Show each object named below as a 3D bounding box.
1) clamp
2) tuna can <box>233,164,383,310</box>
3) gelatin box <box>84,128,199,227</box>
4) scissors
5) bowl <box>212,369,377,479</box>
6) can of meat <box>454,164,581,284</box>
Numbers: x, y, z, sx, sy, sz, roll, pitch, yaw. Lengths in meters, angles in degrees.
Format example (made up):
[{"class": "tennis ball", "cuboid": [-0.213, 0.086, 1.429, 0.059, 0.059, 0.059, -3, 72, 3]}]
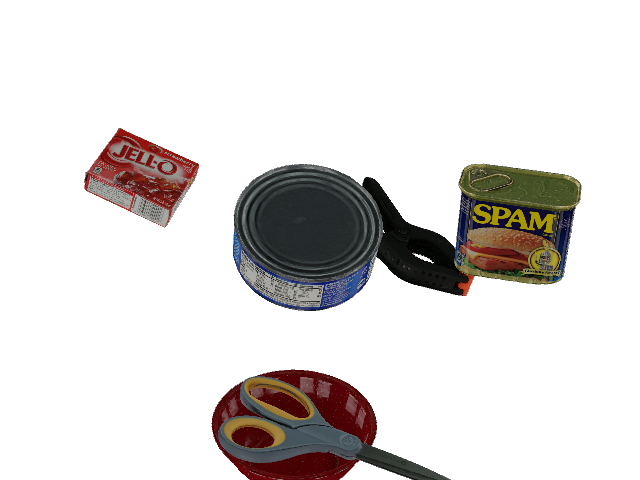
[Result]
[{"class": "clamp", "cuboid": [0.083, 0.005, 1.266, 0.210, 0.036, 0.164, 36, 41, 26]}, {"class": "tuna can", "cuboid": [-0.008, -0.002, 0.621, 0.086, 0.086, 0.034, 0, -38, -8]}, {"class": "gelatin box", "cuboid": [-0.173, -0.062, 1.031, 0.089, 0.073, 0.030, 25, -45, -1]}, {"class": "scissors", "cuboid": [0.004, 0.169, 0.839, 0.202, 0.016, 0.096, 28, 42, 30]}, {"class": "bowl", "cuboid": [-0.026, 0.198, 1.054, 0.162, 0.055, 0.162, 1, 31, -1]}, {"class": "can of meat", "cuboid": [0.168, -0.013, 0.926, 0.102, 0.084, 0.057, 9, 33, 11]}]
